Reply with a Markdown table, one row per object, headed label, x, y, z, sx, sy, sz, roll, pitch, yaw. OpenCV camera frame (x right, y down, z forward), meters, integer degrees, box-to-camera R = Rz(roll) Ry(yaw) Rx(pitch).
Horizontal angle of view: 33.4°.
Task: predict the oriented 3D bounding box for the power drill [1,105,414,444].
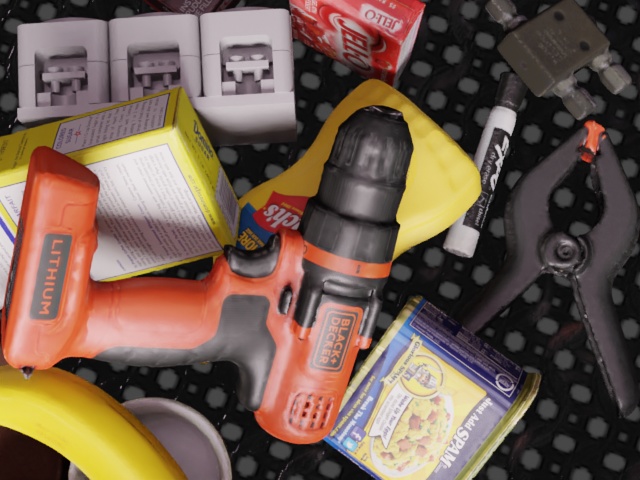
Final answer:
| label | x | y | z | sx | sy | sz | roll | pitch | yaw |
| --- | --- | --- | --- | --- | --- | --- | --- | --- | --- |
| power drill | -0.054 | 0.008 | 0.529 | 0.187 | 0.057 | 0.184 | 11 | 104 | -19 |

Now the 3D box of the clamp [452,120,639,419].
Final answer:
| label | x | y | z | sx | sy | sz | roll | pitch | yaw |
| --- | --- | --- | --- | --- | --- | --- | --- | --- | --- |
| clamp | 0.151 | 0.018 | 0.628 | 0.120 | 0.039 | 0.171 | 24 | 86 | 3 |

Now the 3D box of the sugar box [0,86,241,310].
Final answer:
| label | x | y | z | sx | sy | sz | roll | pitch | yaw |
| --- | --- | --- | --- | --- | --- | --- | --- | --- | --- |
| sugar box | -0.141 | -0.017 | 0.589 | 0.176 | 0.093 | 0.048 | -11 | 41 | 13 |

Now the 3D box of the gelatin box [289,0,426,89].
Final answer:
| label | x | y | z | sx | sy | sz | roll | pitch | yaw |
| --- | --- | --- | --- | --- | --- | --- | --- | --- | --- |
| gelatin box | 0.019 | -0.127 | 0.624 | 0.073 | 0.089 | 0.030 | 30 | 82 | 4 |

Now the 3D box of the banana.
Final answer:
| label | x | y | z | sx | sy | sz | roll | pitch | yaw |
| --- | --- | --- | --- | --- | --- | --- | --- | --- | --- |
| banana | -0.106 | 0.122 | 0.536 | 0.198 | 0.037 | 0.070 | 39 | 101 | 8 |

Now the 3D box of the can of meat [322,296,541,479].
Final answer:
| label | x | y | z | sx | sy | sz | roll | pitch | yaw |
| --- | --- | --- | --- | --- | --- | --- | --- | --- | --- |
| can of meat | 0.059 | 0.094 | 0.596 | 0.084 | 0.057 | 0.102 | 36 | 110 | 7 |

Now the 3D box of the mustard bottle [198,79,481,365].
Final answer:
| label | x | y | z | sx | sy | sz | roll | pitch | yaw |
| --- | --- | --- | --- | --- | --- | --- | --- | --- | --- |
| mustard bottle | -0.004 | 0.001 | 0.620 | 0.191 | 0.058 | 0.096 | -43 | 72 | -5 |

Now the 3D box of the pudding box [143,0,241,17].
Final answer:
| label | x | y | z | sx | sy | sz | roll | pitch | yaw |
| --- | --- | --- | --- | --- | --- | --- | --- | --- | --- |
| pudding box | -0.075 | -0.192 | 0.660 | 0.090 | 0.039 | 0.113 | 36 | 83 | 7 |

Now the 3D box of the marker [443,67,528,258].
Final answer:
| label | x | y | z | sx | sy | sz | roll | pitch | yaw |
| --- | --- | --- | --- | --- | --- | --- | --- | --- | --- |
| marker | 0.102 | -0.049 | 0.647 | 0.020 | 0.020 | 0.121 | 19 | 82 | 3 |
